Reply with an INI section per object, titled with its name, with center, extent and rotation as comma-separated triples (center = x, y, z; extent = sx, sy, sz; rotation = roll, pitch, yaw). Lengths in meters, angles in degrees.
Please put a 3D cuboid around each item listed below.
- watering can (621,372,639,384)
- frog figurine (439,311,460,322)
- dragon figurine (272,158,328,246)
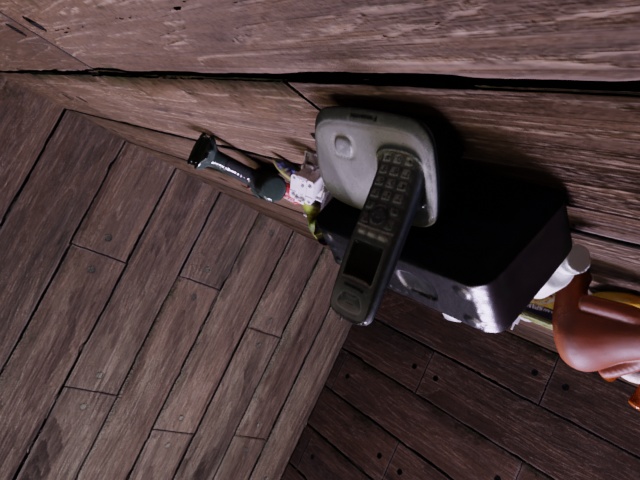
[watering can]
center = 0.535, 0.190, 0.552
extent = 0.348, 0.105, 0.222
rotation = 10, 173, 12
[frog figurine]
center = 0.371, 0.148, 1.346
extent = 0.137, 0.124, 0.157
rotation = -7, 165, -1
[dragon figurine]
center = 0.003, -0.056, 1.106
extent = 0.404, 0.123, 0.245
rotation = 47, 172, -28
